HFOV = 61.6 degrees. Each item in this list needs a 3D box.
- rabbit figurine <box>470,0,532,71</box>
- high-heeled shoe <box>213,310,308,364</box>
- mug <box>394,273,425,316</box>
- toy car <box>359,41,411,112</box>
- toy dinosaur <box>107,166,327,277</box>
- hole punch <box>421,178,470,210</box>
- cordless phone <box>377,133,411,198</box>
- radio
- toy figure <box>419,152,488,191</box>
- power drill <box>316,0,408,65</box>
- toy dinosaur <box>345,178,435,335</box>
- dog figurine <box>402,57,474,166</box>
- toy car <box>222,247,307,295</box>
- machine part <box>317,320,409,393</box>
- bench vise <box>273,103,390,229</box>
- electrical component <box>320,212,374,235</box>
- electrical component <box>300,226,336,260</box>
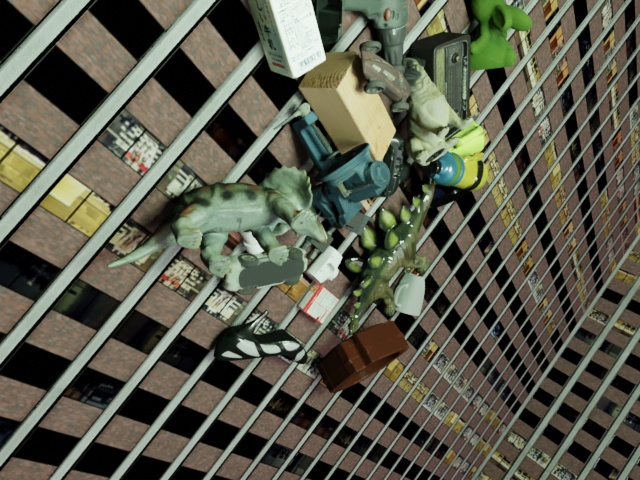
[{"bbox_3d":[0.374,-0.467,1.192,0.121,0.159,0.170,-17,110,-26],"label":"rabbit figurine"},{"bbox_3d":[-0.121,0.250,1.168,0.145,0.086,0.248,-45,132,-12],"label":"high-heeled shoe"},{"bbox_3d":[0.236,0.143,1.460,0.109,0.081,0.107,17,89,-43],"label":"mug"},{"bbox_3d":[0.124,-0.298,0.990,0.202,0.053,0.089,6,80,-64],"label":"toy car"},{"bbox_3d":[-0.155,-0.043,0.917,0.405,0.192,0.131,-3,124,-26],"label":"toy dinosaur"},{"bbox_3d":[0.319,-0.140,1.370,0.142,0.092,0.116,-22,168,-37],"label":"hole punch"},{"bbox_3d":[0.165,-0.176,1.210,0.184,0.089,0.146,-23,127,-48],"label":"cordless phone"},{"bbox_3d":[0.273,-0.339,1.205,0.131,0.073,0.229,-32,132,-28],"label":"radio"},{"bbox_3d":[0.316,-0.160,1.258,0.180,0.082,0.089,-3,95,-36],"label":"toy figure"},{"bbox_3d":[0.084,-0.409,0.977,0.207,0.086,0.231,-21,127,-30],"label":"power drill"},{"bbox_3d":[0.182,0.022,1.312,0.198,0.105,0.471,35,84,-46],"label":"toy dinosaur"},{"bbox_3d":[0.207,-0.270,1.145,0.121,0.190,0.172,-20,158,-40],"label":"dog figurine"},{"bbox_3d":[-0.107,0.059,1.086,0.201,0.056,0.073,-9,113,-43],"label":"toy car"},{"bbox_3d":[0.107,0.291,1.350,0.201,0.087,0.201,-14,154,-40],"label":"machine part"},{"bbox_3d":[0.017,-0.145,1.024,0.129,0.224,0.240,-41,106,-25],"label":"bench vise"},{"bbox_3d":[0.066,-0.046,1.179,0.119,0.075,0.047,21,96,-51],"label":"electrical component"},{"bbox_3d":[-0.002,-0.004,1.174,0.094,0.021,0.063,-52,138,-7],"label":"electrical component"}]
